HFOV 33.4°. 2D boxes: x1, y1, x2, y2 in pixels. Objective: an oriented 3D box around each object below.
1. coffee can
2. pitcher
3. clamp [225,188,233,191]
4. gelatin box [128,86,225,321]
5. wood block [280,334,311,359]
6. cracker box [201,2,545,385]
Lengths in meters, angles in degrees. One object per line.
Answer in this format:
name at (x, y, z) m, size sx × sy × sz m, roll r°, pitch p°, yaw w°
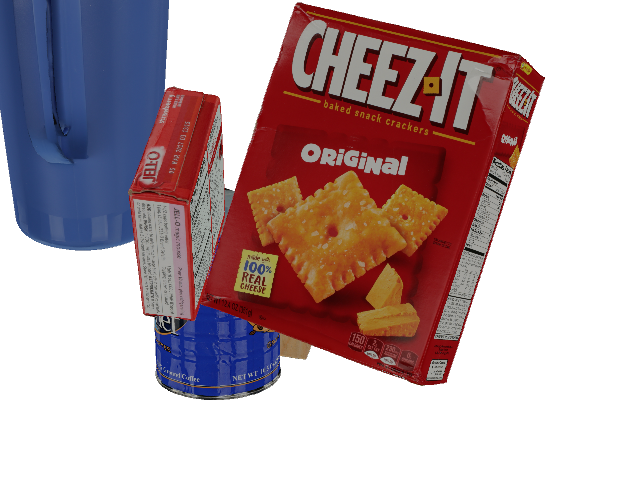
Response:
coffee can at (-0.082, 0.041, 0.846) m, size 0.103 × 0.140 × 0.103 m, roll 1°, pitch 18°, yaw 0°
pitcher at (-0.174, -0.115, 0.763) m, size 0.148 × 0.243 × 0.145 m, roll -19°, pitch 34°, yaw -38°
clamp at (-0.044, -0.003, 1.063) m, size 0.210 × 0.164 × 0.036 m, roll 0°, pitch -42°, yaw -7°
gelatin box at (-0.068, -0.017, 0.516) m, size 0.030 × 0.073 × 0.089 m, roll 7°, pitch -42°, yaw 4°
wood block at (-0.049, 0.050, 1.498) m, size 0.090 × 0.206 × 0.090 m, roll 7°, pitch 22°, yaw 6°
cracker box at (0.032, -0.032, 0.699) m, size 0.164 × 0.214 × 0.072 m, roll 19°, pitch 2°, yaw 24°
